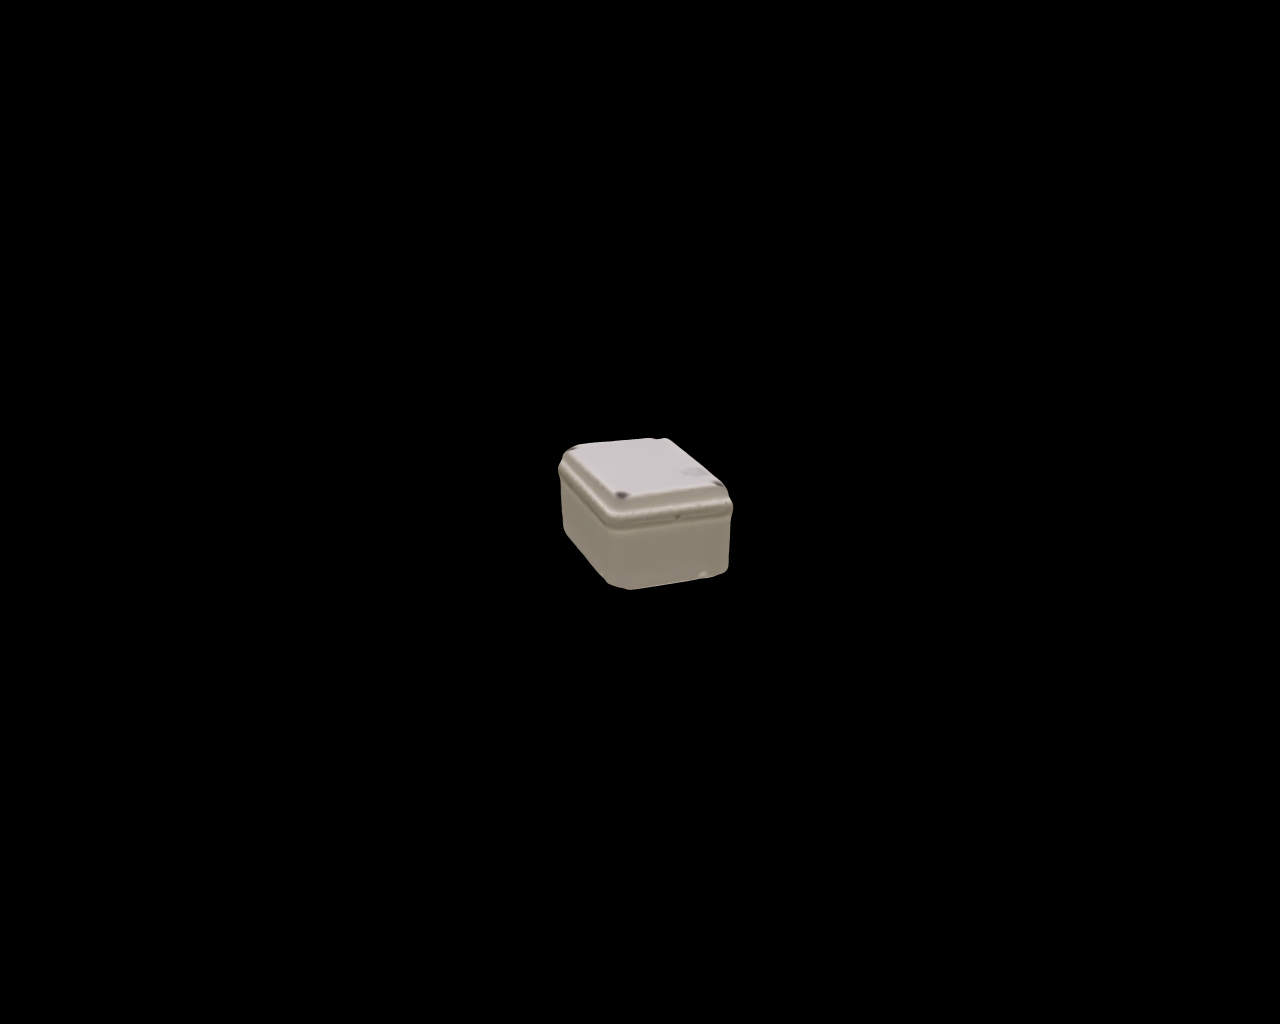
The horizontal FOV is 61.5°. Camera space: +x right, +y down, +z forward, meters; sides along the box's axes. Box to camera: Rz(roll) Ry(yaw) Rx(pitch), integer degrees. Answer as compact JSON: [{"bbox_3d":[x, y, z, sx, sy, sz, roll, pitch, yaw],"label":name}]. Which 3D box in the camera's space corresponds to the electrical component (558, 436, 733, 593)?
[{"bbox_3d":[0.001,-0.003,0.650,0.078,0.057,0.113,-7,22,-18],"label":"electrical component"}]
